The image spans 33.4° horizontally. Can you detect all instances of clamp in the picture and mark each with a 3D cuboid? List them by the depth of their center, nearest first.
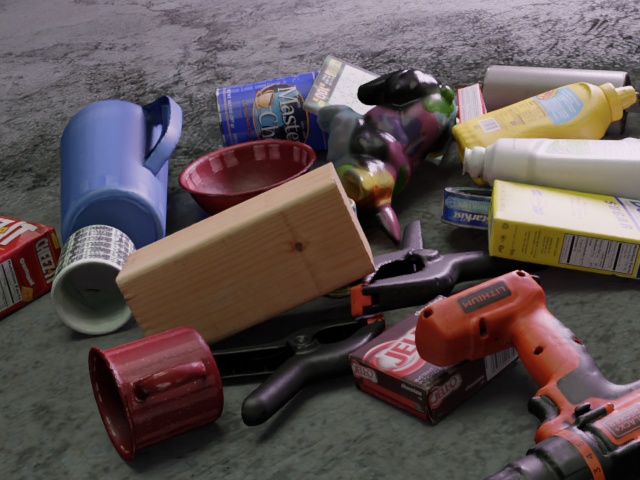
[{"bbox_3d":[-0.014,0.104,0.884,0.171,0.039,0.120,-17,27,-15],"label":"clamp"},{"bbox_3d":[0.091,0.024,0.993,0.209,0.036,0.165,-18,22,-39],"label":"clamp"}]

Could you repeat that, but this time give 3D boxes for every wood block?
[{"bbox_3d":[-0.064,0.021,0.948,0.206,0.091,0.090,-24,14,5],"label":"wood block"}]

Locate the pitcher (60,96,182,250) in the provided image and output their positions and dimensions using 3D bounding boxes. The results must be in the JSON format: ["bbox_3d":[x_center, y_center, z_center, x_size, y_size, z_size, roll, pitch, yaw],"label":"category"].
[{"bbox_3d":[-0.226,-0.066,1.208,0.145,0.149,0.243,-1,27,-10],"label":"pitcher"}]

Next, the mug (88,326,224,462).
[{"bbox_3d":[-0.124,0.113,0.832,0.081,0.093,0.117,-17,-11,-25],"label":"mug"}]

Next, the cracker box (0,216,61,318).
[{"bbox_3d":[-0.401,0.044,1.117,0.164,0.072,0.213,11,32,37],"label":"cracker box"}]

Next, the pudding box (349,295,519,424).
[{"bbox_3d":[0.094,0.094,0.864,0.113,0.039,0.090,-28,30,-33],"label":"pudding box"}]

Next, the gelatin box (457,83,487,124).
[{"bbox_3d":[0.183,-0.127,1.233,0.030,0.073,0.089,-15,35,14],"label":"gelatin box"}]

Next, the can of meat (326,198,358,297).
[{"bbox_3d":[-0.007,0.001,1.044,0.102,0.084,0.057,10,31,36],"label":"can of meat"}]

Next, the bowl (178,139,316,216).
[{"bbox_3d":[-0.080,-0.062,1.238,0.162,0.055,0.162,-8,25,4],"label":"bowl"}]

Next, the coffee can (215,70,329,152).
[{"bbox_3d":[-0.056,-0.156,1.370,0.140,0.103,0.103,-10,25,1],"label":"coffee can"}]

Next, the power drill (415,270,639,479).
[{"bbox_3d":[0.147,0.110,0.750,0.184,0.057,0.188,-19,43,-22],"label":"power drill"}]

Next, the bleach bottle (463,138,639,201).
[{"bbox_3d":[0.268,-0.069,1.050,0.251,0.068,0.102,6,18,9],"label":"bleach bottle"}]

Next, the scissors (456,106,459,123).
[{"bbox_3d":[0.171,-0.126,1.326,0.096,0.016,0.202,-10,25,2],"label":"scissors"}]

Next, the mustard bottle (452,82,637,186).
[{"bbox_3d":[0.242,-0.122,1.134,0.191,0.058,0.096,-21,28,3],"label":"mustard bottle"}]

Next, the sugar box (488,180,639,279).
[{"bbox_3d":[0.243,-0.009,0.974,0.176,0.048,0.093,6,27,6],"label":"sugar box"}]

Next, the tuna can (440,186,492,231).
[{"bbox_3d":[0.166,-0.032,1.077,0.086,0.034,0.086,4,10,-1],"label":"tuna can"}]
